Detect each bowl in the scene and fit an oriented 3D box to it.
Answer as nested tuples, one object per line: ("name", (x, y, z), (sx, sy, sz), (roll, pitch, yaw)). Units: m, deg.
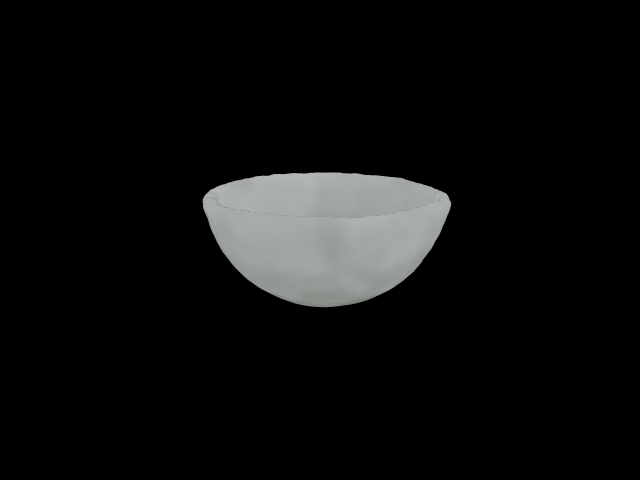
("bowl", (0.004, 0.001, 0.400), (0.167, 0.075, 0.167), (0, 16, 0))
